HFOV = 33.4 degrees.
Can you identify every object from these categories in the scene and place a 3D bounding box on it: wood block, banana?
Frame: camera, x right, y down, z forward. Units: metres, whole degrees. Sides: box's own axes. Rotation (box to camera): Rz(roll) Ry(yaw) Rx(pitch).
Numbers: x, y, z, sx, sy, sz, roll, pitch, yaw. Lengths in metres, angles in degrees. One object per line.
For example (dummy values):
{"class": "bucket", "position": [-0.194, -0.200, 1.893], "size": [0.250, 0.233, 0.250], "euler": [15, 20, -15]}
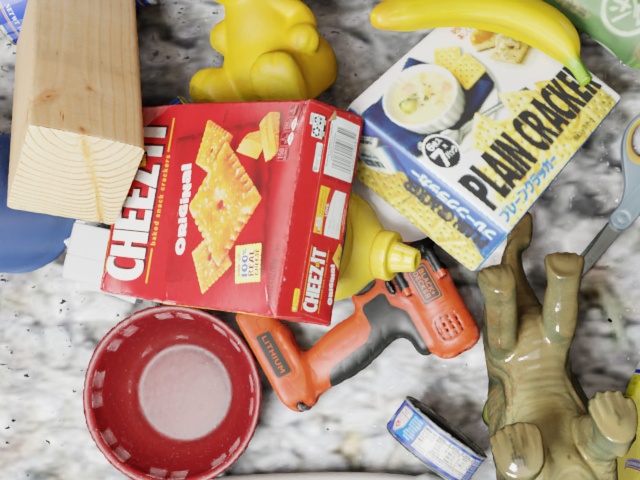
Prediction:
{"class": "wood block", "position": [-0.204, -0.124, 0.891], "size": [0.090, 0.091, 0.206], "euler": [10, 44, -23]}
{"class": "banana", "position": [0.137, -0.183, 0.883], "size": [0.197, 0.037, 0.069], "euler": [12, 50, -12]}

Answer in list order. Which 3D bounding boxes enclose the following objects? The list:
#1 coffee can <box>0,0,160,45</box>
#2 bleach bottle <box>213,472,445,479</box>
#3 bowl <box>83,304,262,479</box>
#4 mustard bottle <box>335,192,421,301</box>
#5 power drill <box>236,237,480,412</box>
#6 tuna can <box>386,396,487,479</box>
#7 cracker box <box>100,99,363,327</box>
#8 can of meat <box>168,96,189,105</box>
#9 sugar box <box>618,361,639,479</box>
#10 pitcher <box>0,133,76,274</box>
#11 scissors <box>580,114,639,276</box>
{"class": "coffee can", "position": [-0.230, -0.248, 0.982], "size": [0.140, 0.102, 0.103], "euler": [-16, 84, 5]}
{"class": "bleach bottle", "position": [0.028, 0.255, 0.932], "size": [0.251, 0.068, 0.102], "euler": [-1, 87, 4]}
{"class": "bowl", "position": [-0.128, 0.139, 0.962], "size": [0.162, 0.055, 0.162], "euler": [-1, 85, 7]}
{"class": "mustard bottle", "position": [-0.006, 0.001, 0.903], "size": [0.192, 0.058, 0.096], "euler": [11, 91, 26]}
{"class": "power drill", "position": [0.023, 0.053, 0.950], "size": [0.187, 0.057, 0.184], "euler": [-30, 75, 5]}
{"class": "tuna can", "position": [0.099, 0.173, 0.917], "size": [0.086, 0.086, 0.034], "euler": [37, 92, 8]}
{"class": "cracker box", "position": [-0.077, -0.025, 0.849], "size": [0.214, 0.072, 0.164], "euler": [5, 83, 42]}
{"class": "can of meat", "position": [-0.126, -0.070, 0.978], "size": [0.084, 0.057, 0.102], "euler": [-41, 83, 0]}
{"class": "sugar box", "position": [0.306, 0.154, 0.915], "size": [0.093, 0.048, 0.176], "euler": [24, 90, 8]}
{"class": "pitcher", "position": [-0.316, -0.027, 0.904], "size": [0.145, 0.242, 0.149], "euler": [30, 96, 6]}
{"class": "scissors", "position": [0.262, -0.038, 0.951], "size": [0.202, 0.016, 0.096], "euler": [-34, 81, 3]}
